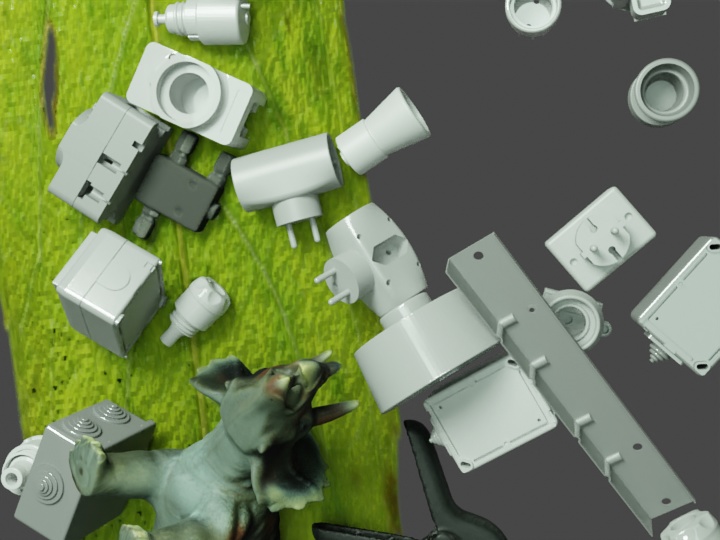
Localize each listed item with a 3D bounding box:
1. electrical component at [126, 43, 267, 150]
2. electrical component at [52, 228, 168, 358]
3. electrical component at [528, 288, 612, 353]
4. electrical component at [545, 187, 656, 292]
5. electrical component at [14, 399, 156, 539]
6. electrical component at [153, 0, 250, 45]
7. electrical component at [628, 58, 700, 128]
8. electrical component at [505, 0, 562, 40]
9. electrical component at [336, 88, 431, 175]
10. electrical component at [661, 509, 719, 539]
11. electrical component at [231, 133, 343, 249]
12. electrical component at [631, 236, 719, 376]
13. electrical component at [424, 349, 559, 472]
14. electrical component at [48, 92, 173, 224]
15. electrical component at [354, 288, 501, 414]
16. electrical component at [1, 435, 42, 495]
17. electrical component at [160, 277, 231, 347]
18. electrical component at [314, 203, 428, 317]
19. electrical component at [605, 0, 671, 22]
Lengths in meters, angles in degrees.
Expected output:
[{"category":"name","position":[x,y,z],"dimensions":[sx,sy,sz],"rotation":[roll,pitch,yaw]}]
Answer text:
[{"category":"electrical component","position":[-0.126,-0.133,0.827],"dimensions":[0.089,0.056,0.050],"rotation":[25,95,7]},{"category":"electrical component","position":[-0.191,0.019,0.826],"dimensions":[0.061,0.096,0.061],"rotation":[30,66,6]},{"category":"electrical component","position":[0.154,0.038,0.792],"dimensions":[0.066,0.055,0.048],"rotation":[15,94,8]},{"category":"electrical component","position":[0.174,-0.022,0.777],"dimensions":[0.066,0.077,0.047],"rotation":[-41,86,8]},{"category":"electrical component","position":[-0.211,0.154,0.826],"dimensions":[0.048,0.100,0.099],"rotation":[27,105,14]},{"category":"electrical component","position":[-0.120,-0.194,0.832],"dimensions":[0.078,0.040,0.040],"rotation":[1,92,8]},{"category":"electrical component","position":[0.219,-0.127,0.778],"dimensions":[0.045,0.055,0.045],"rotation":[0,92,8]},{"category":"electrical component","position":[0.128,-0.191,0.793],"dimensions":[0.040,0.046,0.040],"rotation":[0,92,8]},{"category":"electrical component","position":[0.015,-0.102,0.816],"dimensions":[0.065,0.044,0.044],"rotation":[-33,87,13]},{"category":"electrical component","position":[0.254,0.211,0.790],"dimensions":[0.043,0.043,0.062],"rotation":[-32,88,8]},{"category":"electrical component","position":[-0.051,-0.057,0.825],"dimensions":[0.077,0.043,0.079],"rotation":[-15,90,8]},{"category":"electrical component","position":[0.242,0.029,0.777],"dimensions":[0.062,0.061,0.096],"rotation":[41,97,4]},{"category":"electrical component","position":[0.095,0.104,0.804],"dimensions":[0.096,0.061,0.061],"rotation":[-31,88,16]},{"category":"electrical component","position":[-0.198,-0.089,0.841],"dimensions":[0.056,0.050,0.089],"rotation":[32,96,5]},{"category":"electrical component","position":[0.047,0.052,0.785],"dimensions":[0.108,0.108,0.060],"rotation":[-32,81,8]},{"category":"electrical component","position":[-0.262,0.159,0.853],"dimensions":[0.048,0.062,0.048],"rotation":[0,92,8]},{"category":"electrical component","position":[-0.132,0.036,0.844],"dimensions":[0.061,0.035,0.035],"rotation":[-45,86,9]},{"category":"electrical component","position":[0.000,0.000,0.807],"dimensions":[0.079,0.043,0.077],"rotation":[-31,87,-36]},{"category":"electrical component","position":[0.201,-0.218,0.776],"dimensions":[0.058,0.057,0.078],"rotation":[-11,90,9]}]
